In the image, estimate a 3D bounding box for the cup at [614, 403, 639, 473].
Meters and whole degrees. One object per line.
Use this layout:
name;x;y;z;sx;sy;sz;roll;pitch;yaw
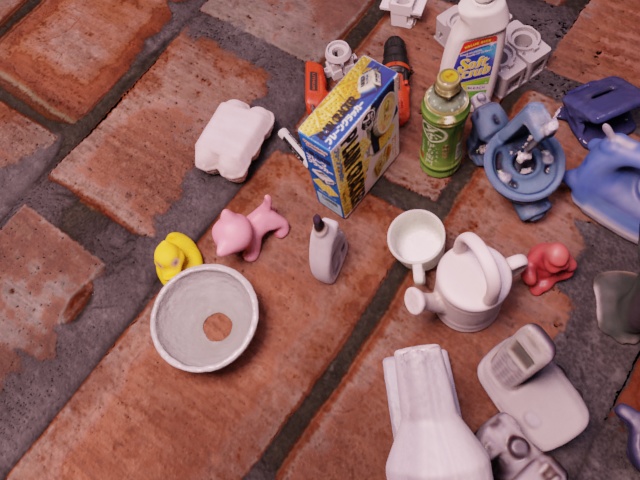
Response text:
cup;0.415;0.257;0.724;0.117;0.095;0.092;41;77;22

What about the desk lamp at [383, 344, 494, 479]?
desk lamp;0.132;0.221;0.713;0.118;0.214;0.203;-10;65;4

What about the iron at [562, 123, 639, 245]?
iron;0.493;-0.070;0.830;0.257;0.141;0.119;38;76;21

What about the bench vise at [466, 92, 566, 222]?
bench vise;0.279;-0.147;0.851;0.121;0.220;0.207;-40;67;-10

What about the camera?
camera;0.231;0.313;0.721;0.137;0.101;0.143;-38;67;-9

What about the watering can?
watering can;0.203;0.060;0.785;0.173;0.194;0.100;-42;67;-11

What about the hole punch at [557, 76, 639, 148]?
hole punch;0.456;-0.219;0.929;0.108;0.091;0.101;-23;65;-2

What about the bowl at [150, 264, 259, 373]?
bowl;-0.167;0.125;0.874;0.167;0.075;0.167;-3;66;7

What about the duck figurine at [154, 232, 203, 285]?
duck figurine;-0.235;0.029;0.919;0.077;0.086;0.104;-11;65;3

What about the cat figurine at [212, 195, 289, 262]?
cat figurine;-0.118;-0.021;0.908;0.128;0.118;0.067;-42;67;-11

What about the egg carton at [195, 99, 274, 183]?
egg carton;-0.150;-0.176;1.006;0.107;0.069;0.150;20;71;16

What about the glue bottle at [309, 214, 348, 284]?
glue bottle;0.008;0.003;0.849;0.037;0.173;0.078;19;70;16

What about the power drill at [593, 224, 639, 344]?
power drill;0.429;0.050;0.750;0.075;0.209;0.229;0;66;8

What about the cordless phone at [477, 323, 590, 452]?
cordless phone;0.278;0.183;0.725;0.094;0.185;0.147;-34;66;-7

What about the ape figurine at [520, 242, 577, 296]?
ape figurine;0.336;0.033;0.834;0.077;0.092;0.076;3;67;10
